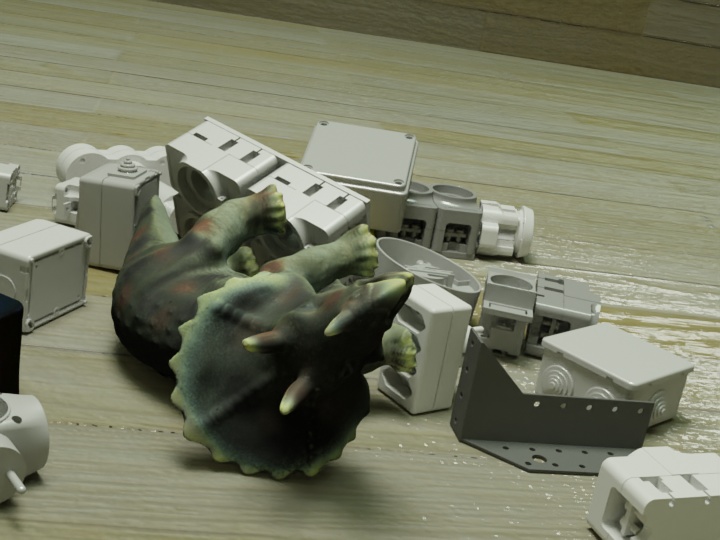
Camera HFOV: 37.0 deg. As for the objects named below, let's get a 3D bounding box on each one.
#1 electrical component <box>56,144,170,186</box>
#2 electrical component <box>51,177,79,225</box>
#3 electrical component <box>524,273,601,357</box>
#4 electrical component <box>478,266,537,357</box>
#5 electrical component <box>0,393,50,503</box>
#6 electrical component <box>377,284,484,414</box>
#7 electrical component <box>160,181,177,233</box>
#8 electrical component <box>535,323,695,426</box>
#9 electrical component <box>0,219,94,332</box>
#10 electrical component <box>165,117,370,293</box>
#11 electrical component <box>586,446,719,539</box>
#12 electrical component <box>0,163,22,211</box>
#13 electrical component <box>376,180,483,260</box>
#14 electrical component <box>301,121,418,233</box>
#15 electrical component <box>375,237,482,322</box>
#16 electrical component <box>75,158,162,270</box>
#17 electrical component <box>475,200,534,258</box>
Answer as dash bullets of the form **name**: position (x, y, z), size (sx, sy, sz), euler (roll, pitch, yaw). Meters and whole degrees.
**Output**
- **electrical component**: position (-0.243, -0.097, 1.135), size (0.138, 0.052, 0.074), euler (-2, 22, -32)
- **electrical component**: position (-0.261, -0.064, 1.048), size (0.064, 0.042, 0.081), euler (13, 19, 13)
- **electrical component**: position (0.179, 0.043, 0.951), size (0.056, 0.050, 0.089), euler (12, 19, 7)
- **electrical component**: position (0.124, 0.036, 0.922), size (0.042, 0.063, 0.081), euler (11, 19, 5)
- **electrical component**: position (-0.209, 0.103, 0.592), size (0.077, 0.044, 0.079), euler (-6, 25, -38)
- **electrical component**: position (0.062, 0.056, 0.804), size (0.076, 0.083, 0.047), euler (-4, 24, -36)
- **electrical component**: position (-0.188, -0.058, 1.063), size (0.043, 0.043, 0.081), euler (-8, 27, -43)
- **electrical component**: position (0.197, 0.085, 0.843), size (0.100, 0.048, 0.100), euler (-9, 26, -43)
- **electrical component**: position (-0.254, 0.000, 0.838), size (0.061, 0.061, 0.096), euler (16, 20, 16)
- **electrical component**: position (-0.082, -0.041, 0.919), size (0.186, 0.105, 0.060), euler (29, 49, 29)
- **electrical component**: position (0.192, 0.145, 0.666), size (0.089, 0.050, 0.055), euler (2, 21, -22)
- **electrical component**: position (-0.369, -0.086, 1.056), size (0.064, 0.042, 0.081), euler (9, 20, -7)
- **electrical component**: position (0.047, -0.062, 1.165), size (0.150, 0.061, 0.089), euler (6, 20, -13)
- **electrical component**: position (-0.002, -0.095, 1.079), size (0.109, 0.056, 0.108), euler (9, 37, 4)
- **electrical component**: position (0.058, 0.013, 0.954), size (0.099, 0.064, 0.099), euler (9, 19, -3)
- **electrical component**: position (-0.217, -0.054, 0.958), size (0.061, 0.096, 0.061), euler (9, 19, 9)
- **electrical component**: position (0.158, -0.044, 1.180), size (0.057, 0.058, 0.078), euler (7, 19, -1)
